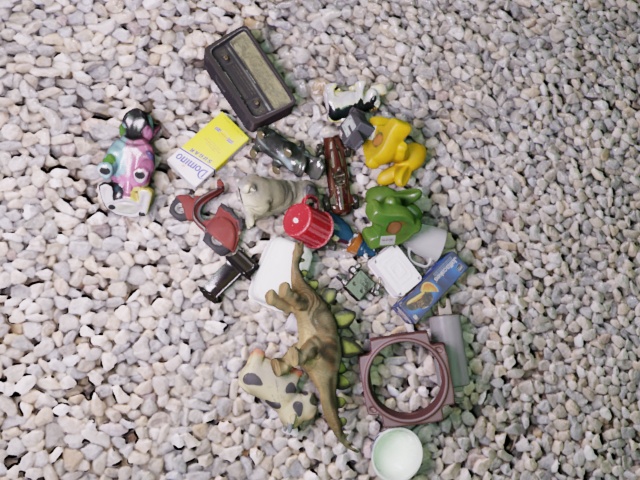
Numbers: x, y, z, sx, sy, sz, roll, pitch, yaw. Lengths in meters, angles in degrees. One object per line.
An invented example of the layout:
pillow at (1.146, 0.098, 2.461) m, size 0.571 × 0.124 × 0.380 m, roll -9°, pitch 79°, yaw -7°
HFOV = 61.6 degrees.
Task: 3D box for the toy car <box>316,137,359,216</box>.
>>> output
toy car at (0.043, -0.158, 1.319) m, size 0.089 × 0.053 × 0.202 m, roll -5°, pitch 82°, yaw -10°

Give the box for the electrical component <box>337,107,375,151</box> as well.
electrical component at (0.092, -0.259, 1.302) m, size 0.047 × 0.075 × 0.119 m, roll 16°, pitch 35°, yaw -35°

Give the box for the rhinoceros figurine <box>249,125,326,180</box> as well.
rhinoceros figurine at (-0.076, -0.202, 1.279) m, size 0.190 × 0.112 × 0.073 m, roll 31°, pitch 118°, yaw 8°

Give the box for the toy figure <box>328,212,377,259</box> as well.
toy figure at (0.069, -0.007, 1.295) m, size 0.154 × 0.058 × 0.064 m, roll 38°, pitch 80°, yaw -9°

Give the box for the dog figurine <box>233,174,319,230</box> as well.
dog figurine at (-0.090, -0.110, 1.223) m, size 0.191 × 0.172 × 0.121 m, roll -17°, pitch 89°, yaw -10°

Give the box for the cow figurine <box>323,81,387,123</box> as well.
cow figurine at (0.094, -0.347, 1.354) m, size 0.167 × 0.068 × 0.098 m, roll -7°, pitch 87°, yaw -10°

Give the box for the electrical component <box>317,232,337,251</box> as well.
electrical component at (-0.003, -0.004, 1.276) m, size 0.021 × 0.094 × 0.063 m, roll -35°, pitch 124°, yaw -43°

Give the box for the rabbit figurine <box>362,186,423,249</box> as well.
rabbit figurine at (0.167, -0.080, 1.279) m, size 0.159 × 0.121 × 0.170 m, roll -11°, pitch 40°, yaw -3°

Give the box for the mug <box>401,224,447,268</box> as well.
mug at (0.245, 0.010, 1.323) m, size 0.107 × 0.080 × 0.109 m, roll 20°, pitch 78°, yaw 3°

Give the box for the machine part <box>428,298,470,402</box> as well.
machine part at (0.309, 0.263, 1.289) m, size 0.079 × 0.079 × 0.243 m, roll -4°, pitch 83°, yaw -13°

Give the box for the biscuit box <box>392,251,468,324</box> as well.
biscuit box at (0.270, 0.115, 1.315) m, size 0.203 × 0.059 × 0.063 m, roll -43°, pitch 91°, yaw -16°

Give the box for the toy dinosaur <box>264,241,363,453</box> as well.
toy dinosaur at (-0.002, 0.233, 1.165) m, size 0.198 × 0.105 × 0.471 m, roll -2°, pitch 81°, yaw -37°

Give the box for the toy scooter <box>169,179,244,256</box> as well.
toy scooter at (-0.240, -0.060, 1.226) m, size 0.184 × 0.075 × 0.135 m, roll 42°, pitch 80°, yaw 1°

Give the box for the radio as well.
radio at (-0.174, -0.384, 1.299) m, size 0.131 × 0.073 × 0.229 m, roll -34°, pitch 88°, yaw -16°

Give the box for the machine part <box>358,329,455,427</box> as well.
machine part at (0.195, 0.312, 1.220) m, size 0.201 × 0.087 × 0.201 m, roll -9°, pitch 83°, yaw 6°

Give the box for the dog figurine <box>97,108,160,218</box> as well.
dog figurine at (-0.416, -0.182, 1.202) m, size 0.108 × 0.191 × 0.219 m, roll 5°, pitch 45°, yaw -9°

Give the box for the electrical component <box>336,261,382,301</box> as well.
electrical component at (0.098, 0.100, 1.288) m, size 0.078 × 0.045 × 0.102 m, roll -39°, pitch 90°, yaw -17°

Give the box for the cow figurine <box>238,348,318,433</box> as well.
cow figurine at (-0.091, 0.338, 1.185) m, size 0.195 × 0.085 × 0.127 m, roll 32°, pitch 69°, yaw -8°

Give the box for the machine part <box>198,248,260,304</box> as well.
machine part at (-0.208, 0.084, 1.218) m, size 0.139 × 0.039 × 0.084 m, roll -42°, pitch 64°, yaw -10°

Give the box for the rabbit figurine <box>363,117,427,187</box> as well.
rabbit figurine at (0.198, -0.211, 1.328) m, size 0.173 × 0.122 × 0.162 m, roll 11°, pitch 89°, yaw -39°
